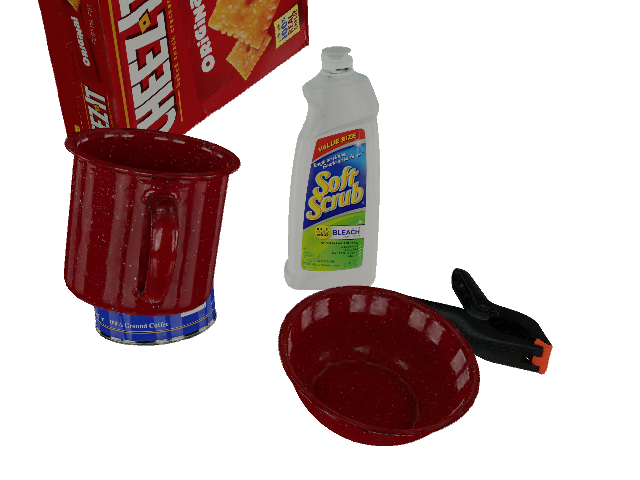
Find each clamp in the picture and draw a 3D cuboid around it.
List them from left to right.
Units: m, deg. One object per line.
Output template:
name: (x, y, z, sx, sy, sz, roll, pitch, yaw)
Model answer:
clamp: (0.157, 0.075, 1.037, 0.172, 0.039, 0.120, 26, 38, 31)

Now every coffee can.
coffee can: (-0.140, 0.001, 0.877, 0.103, 0.140, 0.103, -2, 20, 1)

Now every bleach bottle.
bleach bottle: (0.010, -0.073, 1.099, 0.102, 0.251, 0.068, -1, 25, 1)

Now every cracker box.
cracker box: (-0.097, -0.173, 0.778, 0.072, 0.164, 0.213, 27, 50, 26)

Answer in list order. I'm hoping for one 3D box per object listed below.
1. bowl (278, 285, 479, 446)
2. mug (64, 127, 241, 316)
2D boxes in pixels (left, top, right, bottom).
bowl: (0.041, 0.109, 0.846, 0.162, 0.055, 0.162, 9, 37, -7)
mug: (-0.091, -0.006, 0.567, 0.093, 0.081, 0.117, 3, 19, -20)
